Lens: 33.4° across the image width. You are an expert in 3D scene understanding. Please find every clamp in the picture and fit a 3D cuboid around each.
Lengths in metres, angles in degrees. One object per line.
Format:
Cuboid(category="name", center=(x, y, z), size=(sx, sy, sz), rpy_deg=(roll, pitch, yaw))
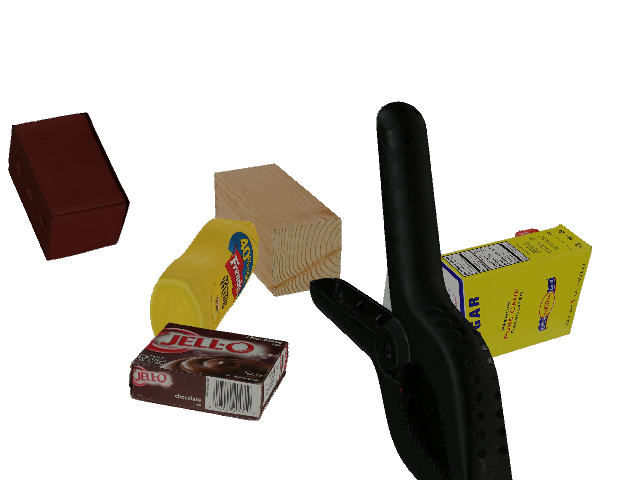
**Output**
Cuboid(category="clamp", center=(0.050, 0.044, 0.547), size=(0.036, 0.165, 0.210), rpy_deg=(-6, 46, -21))

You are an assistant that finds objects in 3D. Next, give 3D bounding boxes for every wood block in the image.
Cuboid(category="wood block", center=(-0.057, -0.018, 1.343), size=(0.090, 0.090, 0.206), rpy_deg=(-10, 26, -22))

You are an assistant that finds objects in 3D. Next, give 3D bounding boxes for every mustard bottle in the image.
Cuboid(category="mustard bottle", center=(-0.108, 0.032, 1.088), size=(0.058, 0.096, 0.191), rpy_deg=(8, 32, 16))

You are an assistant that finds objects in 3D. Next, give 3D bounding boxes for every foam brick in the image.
Cuboid(category="foam brick", center=(-0.166, -0.035, 0.699), size=(0.051, 0.078, 0.053), rpy_deg=(-16, -27, -29))

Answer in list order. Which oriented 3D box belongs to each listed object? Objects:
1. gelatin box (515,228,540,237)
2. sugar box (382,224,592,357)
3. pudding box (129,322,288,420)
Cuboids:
Cuboid(category="gelatin box", center=(0.233, 0.042, 1.125), size=(0.030, 0.089, 0.073), rpy_deg=(-13, 29, -16))
Cuboid(category="sugar box", center=(0.132, 0.051, 0.860), size=(0.175, 0.093, 0.048), rpy_deg=(-15, 37, -29))
Cuboid(category="pudding box", center=(-0.091, 0.108, 0.893), size=(0.113, 0.039, 0.090), rpy_deg=(10, 20, 9))
